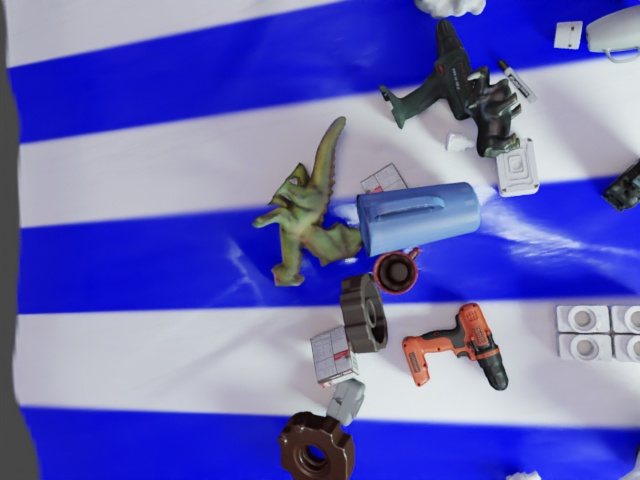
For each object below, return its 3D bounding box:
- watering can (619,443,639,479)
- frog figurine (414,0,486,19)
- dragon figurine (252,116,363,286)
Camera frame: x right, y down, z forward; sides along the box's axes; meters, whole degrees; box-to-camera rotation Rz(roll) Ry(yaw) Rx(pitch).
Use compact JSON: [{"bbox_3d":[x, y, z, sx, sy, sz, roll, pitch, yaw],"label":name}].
[{"bbox_3d":[0.655,0.349,0.869,0.346,0.221,0.106,-35,59,11],"label":"watering can"},{"bbox_3d":[0.293,-0.563,1.159,0.159,0.122,0.139,15,79,-18],"label":"frog figurine"},{"bbox_3d":[0.004,-0.060,1.193,0.243,0.123,0.408,40,99,0],"label":"dragon figurine"}]
